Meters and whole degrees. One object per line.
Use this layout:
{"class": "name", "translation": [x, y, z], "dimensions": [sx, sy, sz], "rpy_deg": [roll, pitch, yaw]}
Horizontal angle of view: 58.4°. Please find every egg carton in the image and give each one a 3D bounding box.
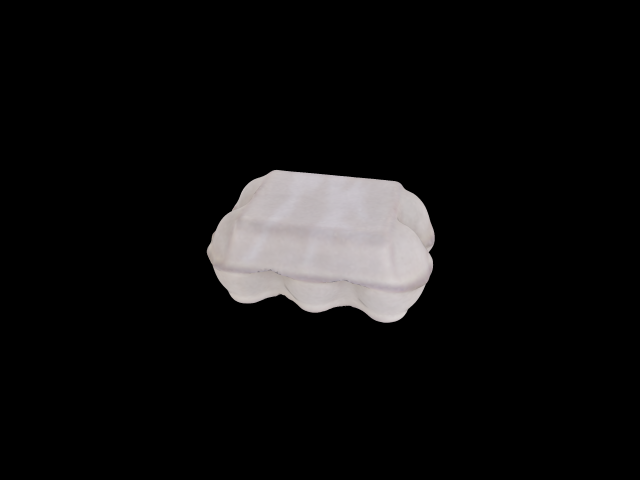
{"class": "egg carton", "translation": [0.004, 0.001, 0.400], "dimensions": [0.150, 0.069, 0.107], "rpy_deg": [6, 32, 9]}
